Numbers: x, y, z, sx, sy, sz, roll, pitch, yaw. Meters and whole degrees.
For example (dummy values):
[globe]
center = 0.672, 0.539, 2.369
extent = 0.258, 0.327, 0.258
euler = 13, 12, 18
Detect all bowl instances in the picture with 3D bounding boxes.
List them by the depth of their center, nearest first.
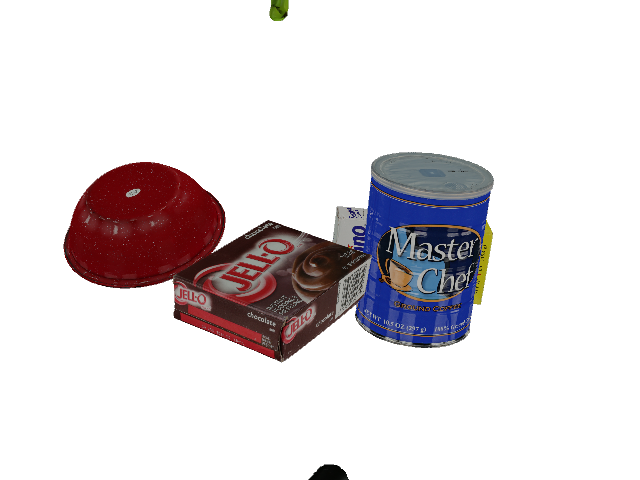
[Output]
[bowl]
center = -0.176, -0.027, 1.034
extent = 0.162, 0.055, 0.162
euler = -5, 41, 4

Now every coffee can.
[coffee can]
center = 0.087, 0.006, 0.914
extent = 0.103, 0.140, 0.103
euler = 4, 22, -2

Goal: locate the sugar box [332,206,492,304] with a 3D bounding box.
[sugar box]
center = 0.101, 0.018, 1.217
extent = 0.176, 0.093, 0.048
euler = 4, 22, -3

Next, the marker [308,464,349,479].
[marker]
center = -0.021, 0.130, 0.465
extent = 0.020, 0.020, 0.120
euler = 0, 17, 32

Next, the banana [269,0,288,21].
[banana]
center = -0.088, -0.189, 0.677
extent = 0.198, 0.069, 0.037
euler = 19, -34, 30

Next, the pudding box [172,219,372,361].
[pudding box]
center = -0.031, 0.031, 0.724
extent = 0.090, 0.039, 0.113
euler = 20, 29, 26
